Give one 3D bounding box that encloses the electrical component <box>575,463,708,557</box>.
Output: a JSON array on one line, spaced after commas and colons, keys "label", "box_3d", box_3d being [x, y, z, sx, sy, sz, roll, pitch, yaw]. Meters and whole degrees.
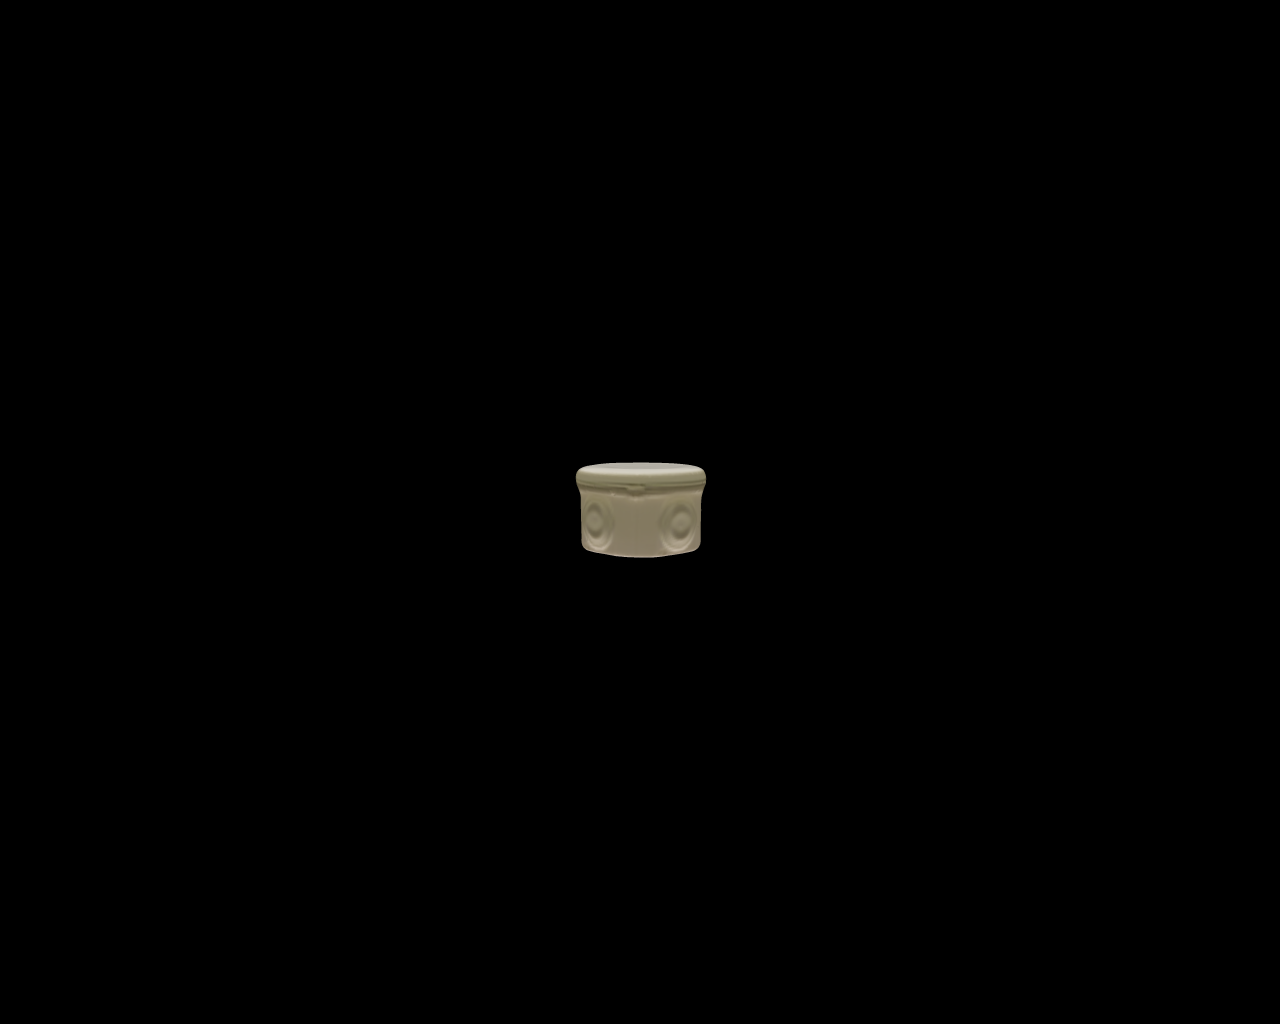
[{"label": "electrical component", "box_3d": [0.001, -0.003, 0.650, 0.080, 0.051, 0.080, 0, 6, 0]}]
